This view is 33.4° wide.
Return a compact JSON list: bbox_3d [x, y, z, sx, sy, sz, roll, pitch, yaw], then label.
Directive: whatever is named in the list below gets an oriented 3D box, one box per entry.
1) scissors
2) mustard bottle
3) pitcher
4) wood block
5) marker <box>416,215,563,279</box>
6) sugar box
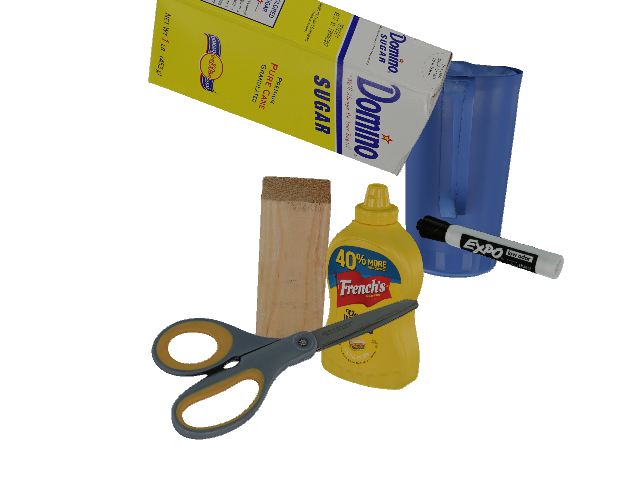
[{"bbox_3d":[-0.032,0.065,0.750,0.201,0.096,0.016,-34,-24,-30],"label":"scissors"},{"bbox_3d":[0.050,0.041,1.015,0.096,0.192,0.058,13,19,32],"label":"mustard bottle"},{"bbox_3d":[0.156,-0.082,1.231,0.149,0.243,0.145,-9,19,-33],"label":"pitcher"},{"bbox_3d":[-0.037,0.029,1.401,0.090,0.206,0.091,3,23,-2],"label":"wood block"},{"bbox_3d":[0.129,0.003,0.829,0.121,0.020,0.020,19,10,30],"label":"marker"},{"bbox_3d":[-0.016,-0.107,0.666,0.176,0.048,0.093,22,-30,0],"label":"sugar box"}]
